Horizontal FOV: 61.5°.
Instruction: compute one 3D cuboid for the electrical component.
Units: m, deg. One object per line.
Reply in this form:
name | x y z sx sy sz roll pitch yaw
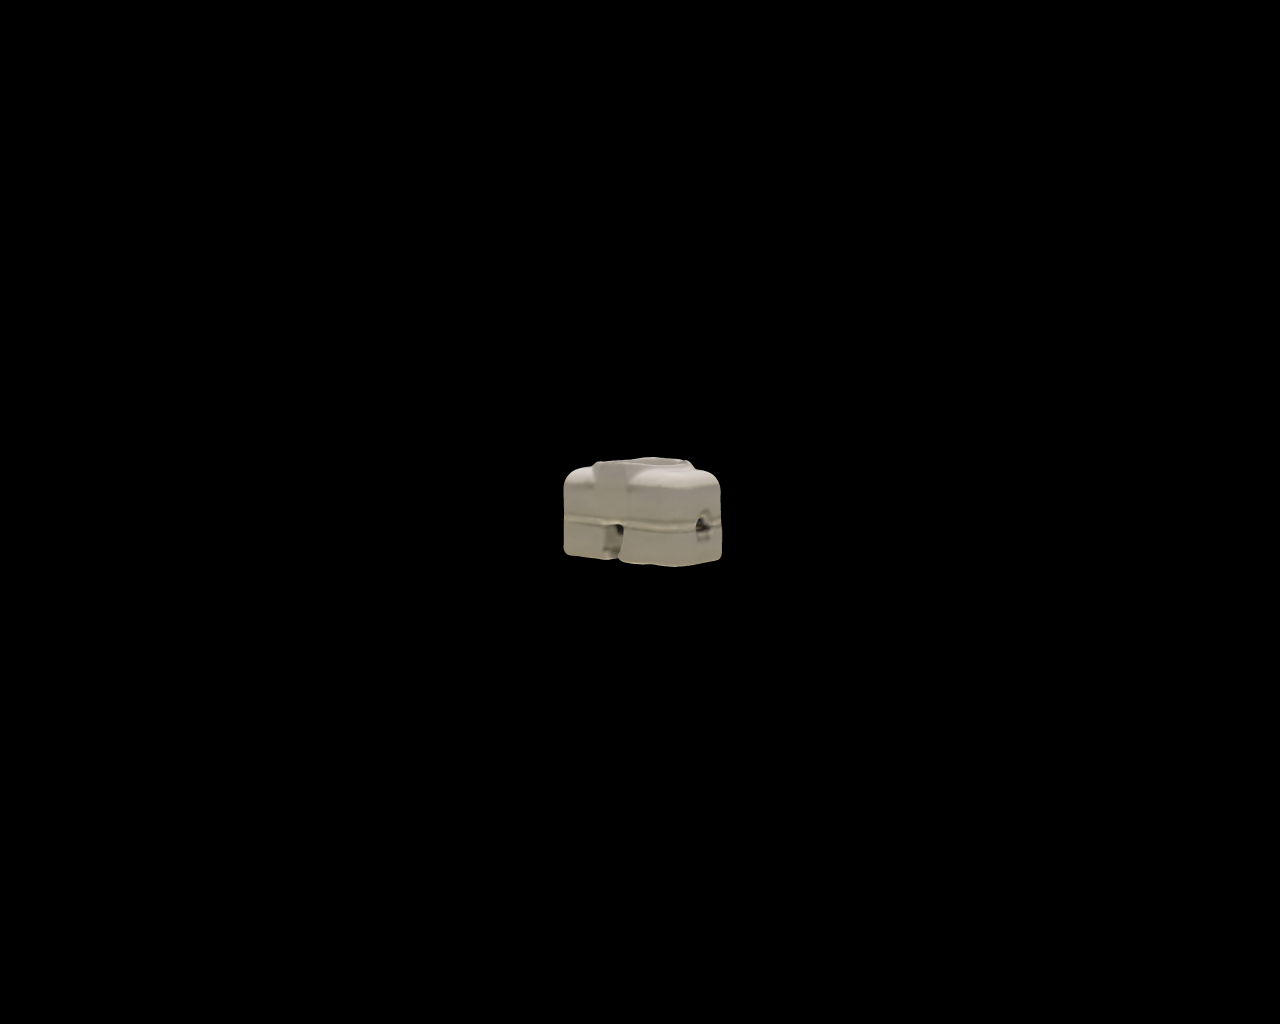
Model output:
electrical component | 0.001 -0.003 0.650 0.095 0.059 0.054 5 8 40
